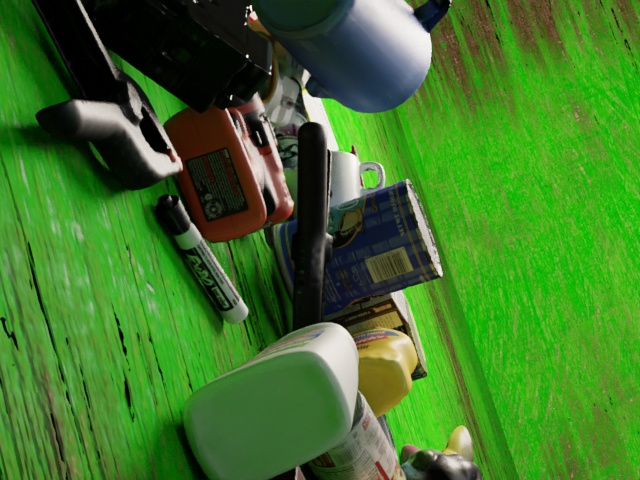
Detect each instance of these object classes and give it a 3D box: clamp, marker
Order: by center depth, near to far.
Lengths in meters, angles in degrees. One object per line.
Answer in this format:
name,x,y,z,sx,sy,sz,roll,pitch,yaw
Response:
clamp,-0.133,-0.091,0.653,0.171,0.039,0.120,54,25,-69
marker,-0.084,0.014,0.761,0.020,0.020,0.121,-96,163,-51
clamp,-0.006,0.001,0.961,0.164,0.036,0.210,-54,145,-84

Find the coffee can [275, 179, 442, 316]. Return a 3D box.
coffee can,0.038,0.011,1.053,0.102,0.140,0.103,-20,90,-79

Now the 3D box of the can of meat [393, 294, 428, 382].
can of meat,0.064,0.113,1.160,0.057,0.084,0.102,48,24,-64

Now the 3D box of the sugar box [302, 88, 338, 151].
sugar box,-0.018,-0.135,1.294,0.176,0.048,0.093,-69,139,-79

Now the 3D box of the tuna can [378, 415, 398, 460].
tuna can,0.048,0.196,1.067,0.086,0.034,0.086,-20,90,-79

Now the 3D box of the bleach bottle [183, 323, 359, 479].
bleach bottle,-0.023,0.102,0.753,0.251,0.102,0.068,-32,99,-86

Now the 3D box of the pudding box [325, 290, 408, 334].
pudding box,0.040,0.056,1.127,0.113,0.090,0.039,-92,158,-56

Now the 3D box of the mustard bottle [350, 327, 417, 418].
mustard bottle,0.043,0.120,1.002,0.191,0.096,0.058,-33,102,-79

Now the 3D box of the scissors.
scissors,-0.074,-0.096,0.981,0.096,0.016,0.202,6,85,-38

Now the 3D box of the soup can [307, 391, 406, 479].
soup can,0.023,0.177,0.883,0.068,0.068,0.102,-93,160,-56

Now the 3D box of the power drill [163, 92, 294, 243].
power drill,-0.075,-0.084,0.874,0.187,0.057,0.184,-66,136,-75

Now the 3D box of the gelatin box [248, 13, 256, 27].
gelatin box,-0.094,-0.280,1.206,0.073,0.030,0.089,26,47,-73

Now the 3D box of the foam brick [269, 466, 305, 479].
foam brick,-0.024,0.190,0.666,0.053,0.051,0.078,-86,155,-61

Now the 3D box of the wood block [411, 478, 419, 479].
wood block,0.076,0.299,0.871,0.090,0.091,0.206,-94,162,-51

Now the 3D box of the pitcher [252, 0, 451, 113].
pitcher,0.031,-0.227,1.086,0.242,0.145,0.149,21,86,-69

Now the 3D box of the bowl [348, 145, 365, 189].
bowl,0.029,-0.028,1.263,0.162,0.055,0.162,-12,90,-90
